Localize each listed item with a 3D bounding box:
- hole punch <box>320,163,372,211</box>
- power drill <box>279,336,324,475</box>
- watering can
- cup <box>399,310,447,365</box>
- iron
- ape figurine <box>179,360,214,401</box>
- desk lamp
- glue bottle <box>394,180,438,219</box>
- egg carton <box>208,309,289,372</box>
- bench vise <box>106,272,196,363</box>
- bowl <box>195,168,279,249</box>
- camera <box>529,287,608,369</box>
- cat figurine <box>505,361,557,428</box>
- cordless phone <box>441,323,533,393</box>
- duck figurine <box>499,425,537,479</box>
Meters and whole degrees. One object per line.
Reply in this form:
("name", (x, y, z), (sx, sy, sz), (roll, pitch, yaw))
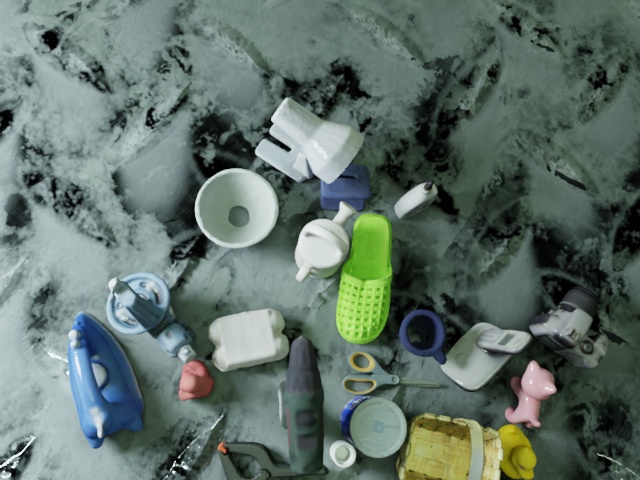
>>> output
("hole punch", (0.051, -0.120, 1.208), (0.108, 0.091, 0.101), (1, 76, -6))
("power drill", (-0.034, 0.296, 1.039), (0.075, 0.208, 0.229), (-3, 77, -7))
("watering can", (0.008, 0.003, 1.121), (0.101, 0.194, 0.173), (13, 76, -3))
("cup", (0.205, 0.200, 1.147), (0.092, 0.095, 0.117), (-35, 83, -13))
("iron", (-0.416, 0.244, 1.044), (0.119, 0.141, 0.258), (-22, 80, -11))
("ape figurine", (-0.240, 0.269, 1.083), (0.076, 0.092, 0.078), (36, 76, 3))
("desk lamp", (-0.026, -0.192, 1.154), (0.203, 0.213, 0.118), (31, 75, 2))
("glue bottle", (0.207, -0.091, 1.176), (0.078, 0.173, 0.037), (-23, 80, -11))
("egg carton", (-0.140, 0.194, 1.123), (0.150, 0.069, 0.107), (-12, 78, -9))
("bench vise", (-0.302, 0.129, 1.043), (0.207, 0.219, 0.121), (28, 75, 1))
("bowl", (-0.169, -0.057, 1.177), (0.167, 0.074, 0.167), (1, 76, -6))
("camera", (0.538, 0.175, 1.187), (0.143, 0.100, 0.137), (38, 76, 4))
("cat figurine", (0.425, 0.308, 1.134), (0.067, 0.117, 0.128), (11, 76, -3))
("cordless phone", (0.325, 0.225, 1.108), (0.094, 0.185, 0.148), (44, 76, 5))
("duck figurine", (0.389, 0.418, 1.121), (0.077, 0.086, 0.104), (-8, 78, -8))
